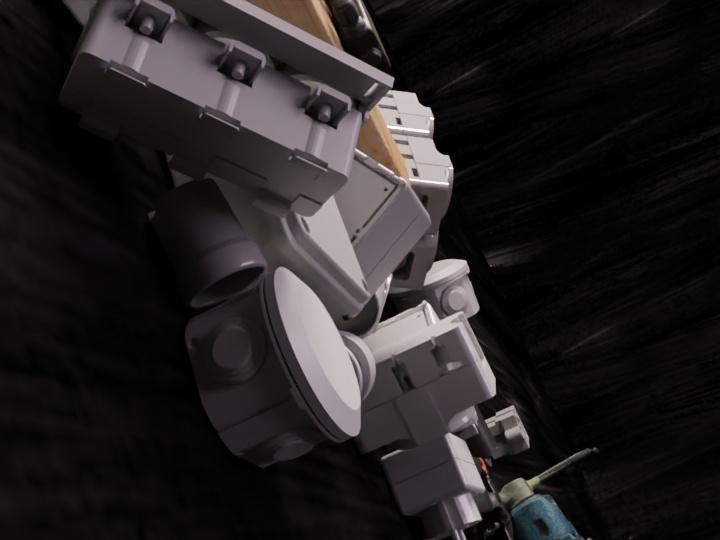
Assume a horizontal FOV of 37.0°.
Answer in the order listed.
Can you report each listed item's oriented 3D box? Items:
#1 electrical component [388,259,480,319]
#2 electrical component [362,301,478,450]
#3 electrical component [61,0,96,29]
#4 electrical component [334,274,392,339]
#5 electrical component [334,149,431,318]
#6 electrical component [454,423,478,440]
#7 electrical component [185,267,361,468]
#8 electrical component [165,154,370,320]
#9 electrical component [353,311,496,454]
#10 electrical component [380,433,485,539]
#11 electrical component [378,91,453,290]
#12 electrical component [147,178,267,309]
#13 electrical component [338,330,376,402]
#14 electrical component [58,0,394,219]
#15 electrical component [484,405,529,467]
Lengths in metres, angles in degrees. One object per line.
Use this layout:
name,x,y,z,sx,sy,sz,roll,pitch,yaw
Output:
electrical component,0.069,0.025,1.005,0.080,0.080,0.051,-66,135,-78
electrical component,0.039,0.074,0.763,0.061,0.062,0.096,57,12,-39
electrical component,-0.118,-0.150,0.532,0.065,0.047,0.076,57,12,-40
electrical component,0.000,0.000,0.724,0.077,0.044,0.079,-70,177,-77
electrical component,-0.012,-0.018,0.652,0.062,0.096,0.061,36,-8,32
electrical component,0.058,0.104,0.853,0.081,0.042,0.063,53,11,-52
electrical component,-0.036,0.043,0.470,0.080,0.051,0.080,61,10,-19
electrical component,-0.050,-0.031,0.568,0.108,0.056,0.108,46,21,-62
electrical component,0.034,0.072,0.658,0.055,0.089,0.050,64,9,-4
electrical component,0.055,0.151,0.698,0.076,0.047,0.066,68,10,20
electrical component,0.032,-0.077,0.961,0.186,0.060,0.105,-101,-160,-56
electrical component,-0.069,-0.012,0.475,0.046,0.040,0.040,62,9,12
electrical component,-0.017,0.055,0.563,0.045,0.045,0.055,65,9,3
electrical component,-0.059,-0.076,0.457,0.121,0.079,0.063,24,57,-19
electrical component,0.134,0.165,1.062,0.048,0.055,0.066,65,9,0
